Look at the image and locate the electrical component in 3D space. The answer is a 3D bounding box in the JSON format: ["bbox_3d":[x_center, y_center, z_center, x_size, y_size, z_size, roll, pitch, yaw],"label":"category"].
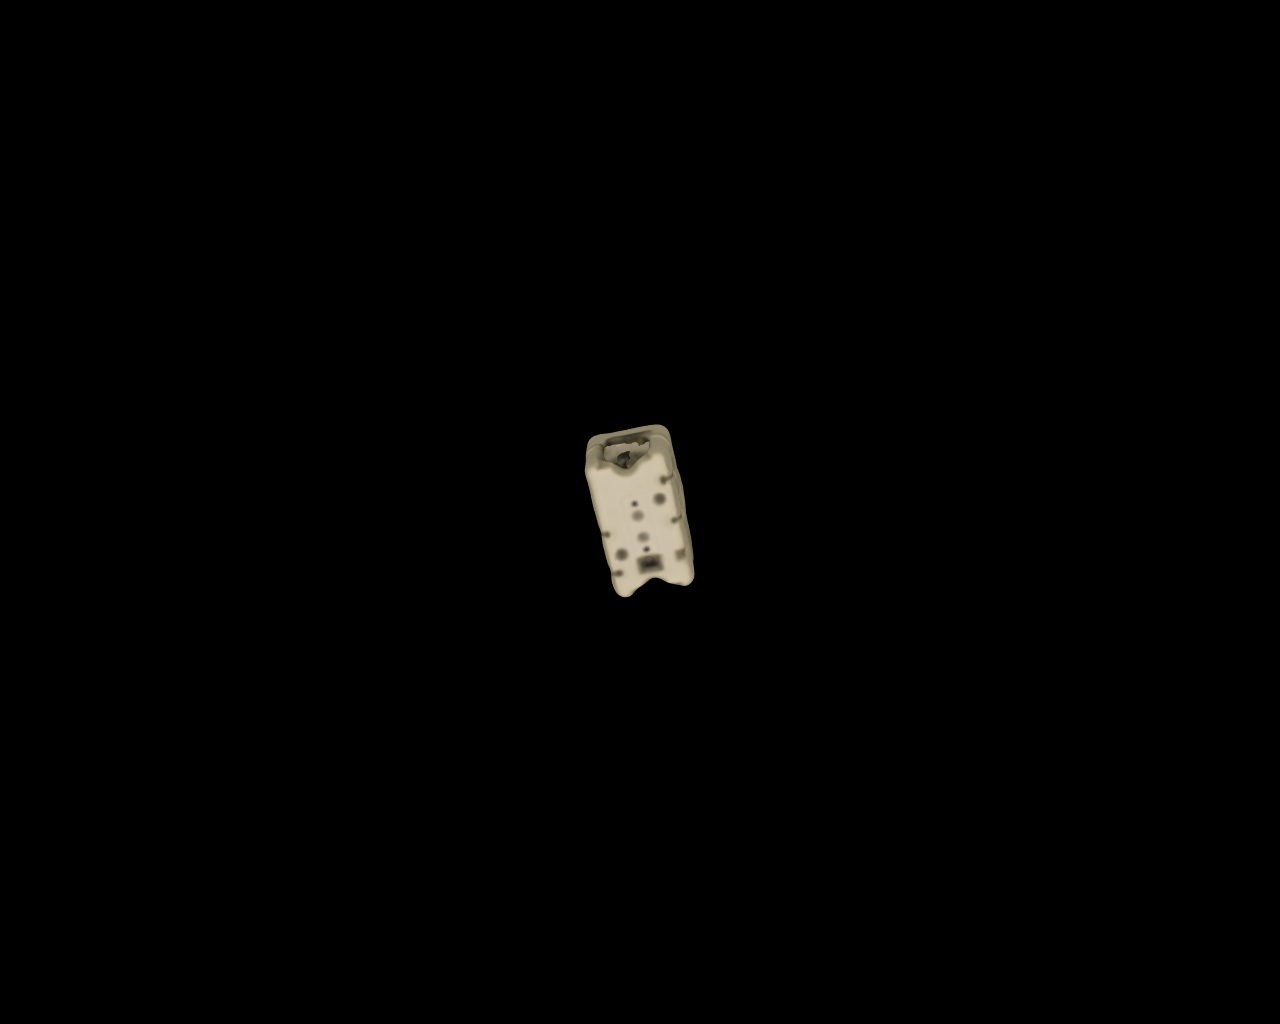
[{"bbox_3d":[0.001,-0.003,0.650,0.050,0.089,0.056,-11,24,5],"label":"electrical component"}]
